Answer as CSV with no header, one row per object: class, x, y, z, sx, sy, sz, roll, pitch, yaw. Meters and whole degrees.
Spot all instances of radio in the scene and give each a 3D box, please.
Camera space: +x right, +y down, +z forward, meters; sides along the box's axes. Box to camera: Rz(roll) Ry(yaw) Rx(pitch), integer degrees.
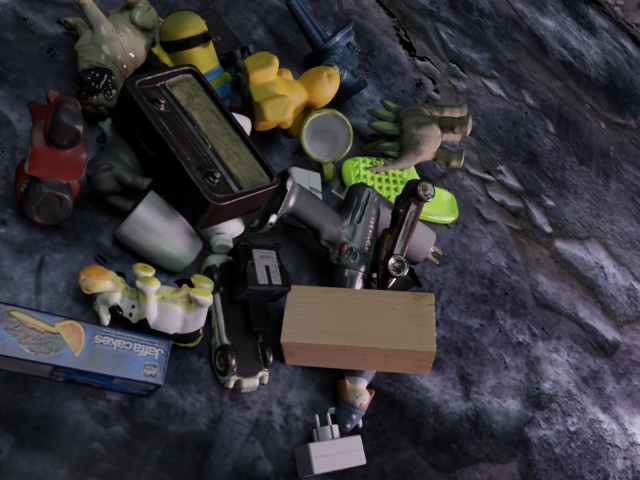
radio,-0.175,-0.132,0.749,0.131,0.073,0.229,-29,77,-45

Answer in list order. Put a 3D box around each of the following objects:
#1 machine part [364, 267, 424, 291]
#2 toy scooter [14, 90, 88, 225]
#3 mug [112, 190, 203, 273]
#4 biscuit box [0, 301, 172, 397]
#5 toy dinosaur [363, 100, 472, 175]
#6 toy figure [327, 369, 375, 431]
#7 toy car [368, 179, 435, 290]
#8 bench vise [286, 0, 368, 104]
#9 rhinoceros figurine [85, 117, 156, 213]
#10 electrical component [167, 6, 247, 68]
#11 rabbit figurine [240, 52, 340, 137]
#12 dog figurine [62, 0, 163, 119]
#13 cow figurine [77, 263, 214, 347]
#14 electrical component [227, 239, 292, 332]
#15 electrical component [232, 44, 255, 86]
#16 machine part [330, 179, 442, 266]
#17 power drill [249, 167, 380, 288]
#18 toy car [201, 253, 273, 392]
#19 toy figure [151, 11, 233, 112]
machine part,0.108,0.075,0.921,0.139,0.039,0.084,-8,62,-22
toy scooter,-0.345,-0.118,0.690,0.075,0.183,0.135,5,39,-38
mug,-0.219,-0.011,0.758,0.107,0.081,0.109,44,31,-16
biscuit box,-0.284,0.133,0.636,0.202,0.059,0.063,18,55,-22
toy dinosaur,0.185,-0.200,1.035,0.199,0.104,0.471,7,24,10
toy figure,0.053,0.206,0.803,0.064,0.057,0.154,9,56,6
toy car,0.128,-0.012,0.881,0.053,0.089,0.202,28,73,-12
bench vise,0.003,-0.398,1.078,0.240,0.129,0.224,52,40,-17
rhinoceros figurine,-0.277,-0.126,0.778,0.112,0.073,0.190,32,38,-20
electrical component,-0.218,-0.356,0.971,0.115,0.058,0.134,48,49,4
rabbit figurine,-0.046,-0.247,0.947,0.173,0.162,0.122,-23,74,-16
dog figurine,-0.309,-0.281,0.850,0.172,0.121,0.190,-14,81,-23
cow figurine,-0.227,0.085,0.690,0.167,0.098,0.068,13,18,-19
electrical component,-0.083,0.062,0.742,0.075,0.048,0.119,9,56,-34
electrical component,-0.129,-0.308,0.990,0.063,0.021,0.093,-40,128,-37
machine part,0.122,-0.029,0.971,0.243,0.079,0.079,33,51,-12
power drill,-0.002,-0.003,0.839,0.207,0.086,0.232,26,75,-19
toy car,-0.120,0.112,0.754,0.073,0.056,0.202,4,62,-38
toy figure,-0.198,-0.282,0.885,0.180,0.089,0.082,64,24,-21
